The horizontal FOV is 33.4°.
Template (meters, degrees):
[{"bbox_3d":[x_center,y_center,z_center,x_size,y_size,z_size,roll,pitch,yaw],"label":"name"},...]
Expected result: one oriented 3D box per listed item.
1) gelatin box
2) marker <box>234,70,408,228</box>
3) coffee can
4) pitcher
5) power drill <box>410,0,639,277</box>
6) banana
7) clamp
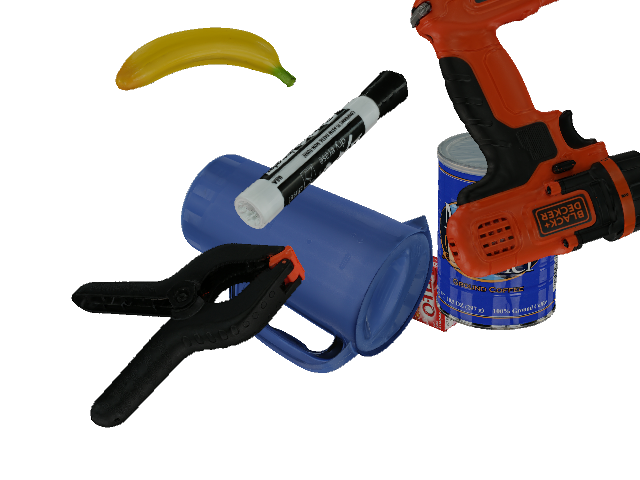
[{"bbox_3d":[0.136,0.062,1.352,0.073,0.089,0.030,21,35,39],"label":"gelatin box"},{"bbox_3d":[0.004,-0.048,0.522,0.020,0.020,0.121,0,36,50],"label":"marker"},{"bbox_3d":[0.148,-0.011,0.891,0.103,0.140,0.103,-2,23,1],"label":"coffee can"},{"bbox_3d":[-0.024,0.014,1.057,0.243,0.145,0.149,27,28,27],"label":"pitcher"},{"bbox_3d":[0.148,-0.086,0.669,0.184,0.187,0.057,-18,-1,-5],"label":"power drill"},{"bbox_3d":[-0.120,-0.186,1.082,0.197,0.070,0.037,-8,-39,-29],"label":"banana"},{"bbox_3d":[-0.092,0.057,0.727,0.171,0.120,0.039,-19,-35,11],"label":"clamp"}]
